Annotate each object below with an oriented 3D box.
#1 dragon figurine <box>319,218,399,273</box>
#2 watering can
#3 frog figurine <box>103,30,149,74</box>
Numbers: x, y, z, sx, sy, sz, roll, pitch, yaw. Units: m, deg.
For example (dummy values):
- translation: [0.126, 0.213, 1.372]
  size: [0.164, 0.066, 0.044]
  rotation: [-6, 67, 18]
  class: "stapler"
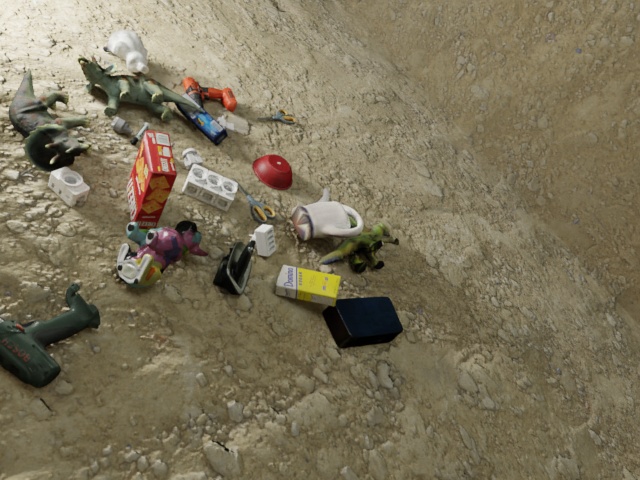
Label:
- translation: [0.113, -0.009, 1.795]
  size: [0.411, 0.120, 0.247]
  rotation: [-2, 34, -37]
  class: "dragon figurine"
- translation: [0.005, -0.088, 1.746]
  size: [0.225, 0.102, 0.353]
  rotation: [-8, 29, -21]
  class: "watering can"
- translation: [-0.670, -0.667, 1.828]
  size: [0.161, 0.121, 0.137]
  rotation: [41, 16, 24]
  class: "frog figurine"
